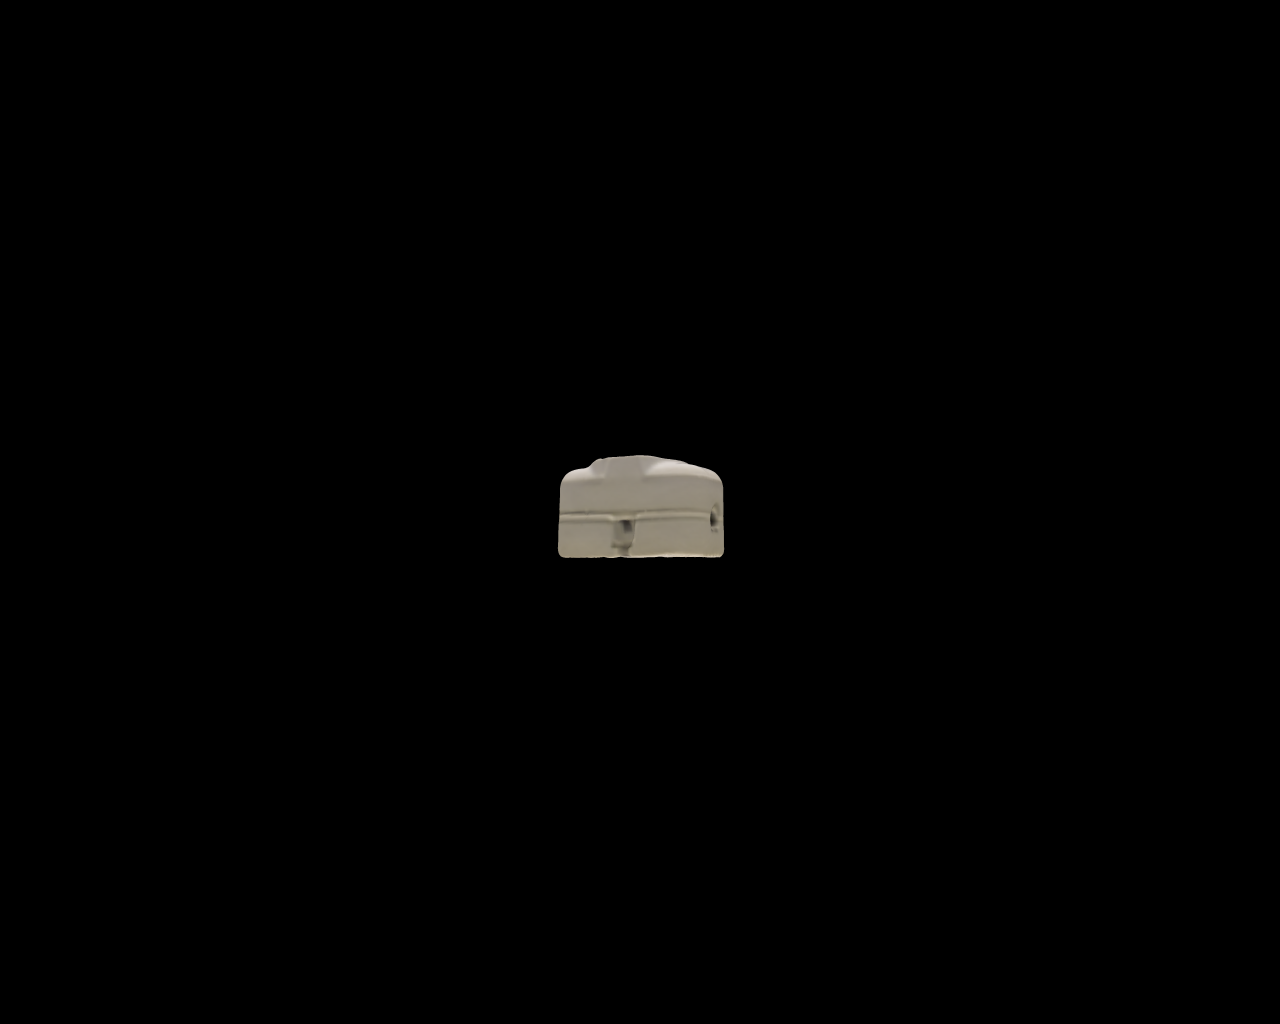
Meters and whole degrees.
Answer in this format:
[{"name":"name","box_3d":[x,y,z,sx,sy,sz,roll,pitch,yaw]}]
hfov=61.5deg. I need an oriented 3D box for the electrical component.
[{"name":"electrical component","box_3d":[0.001,-0.003,0.650,0.095,0.059,0.054,-1,-4,23]}]
